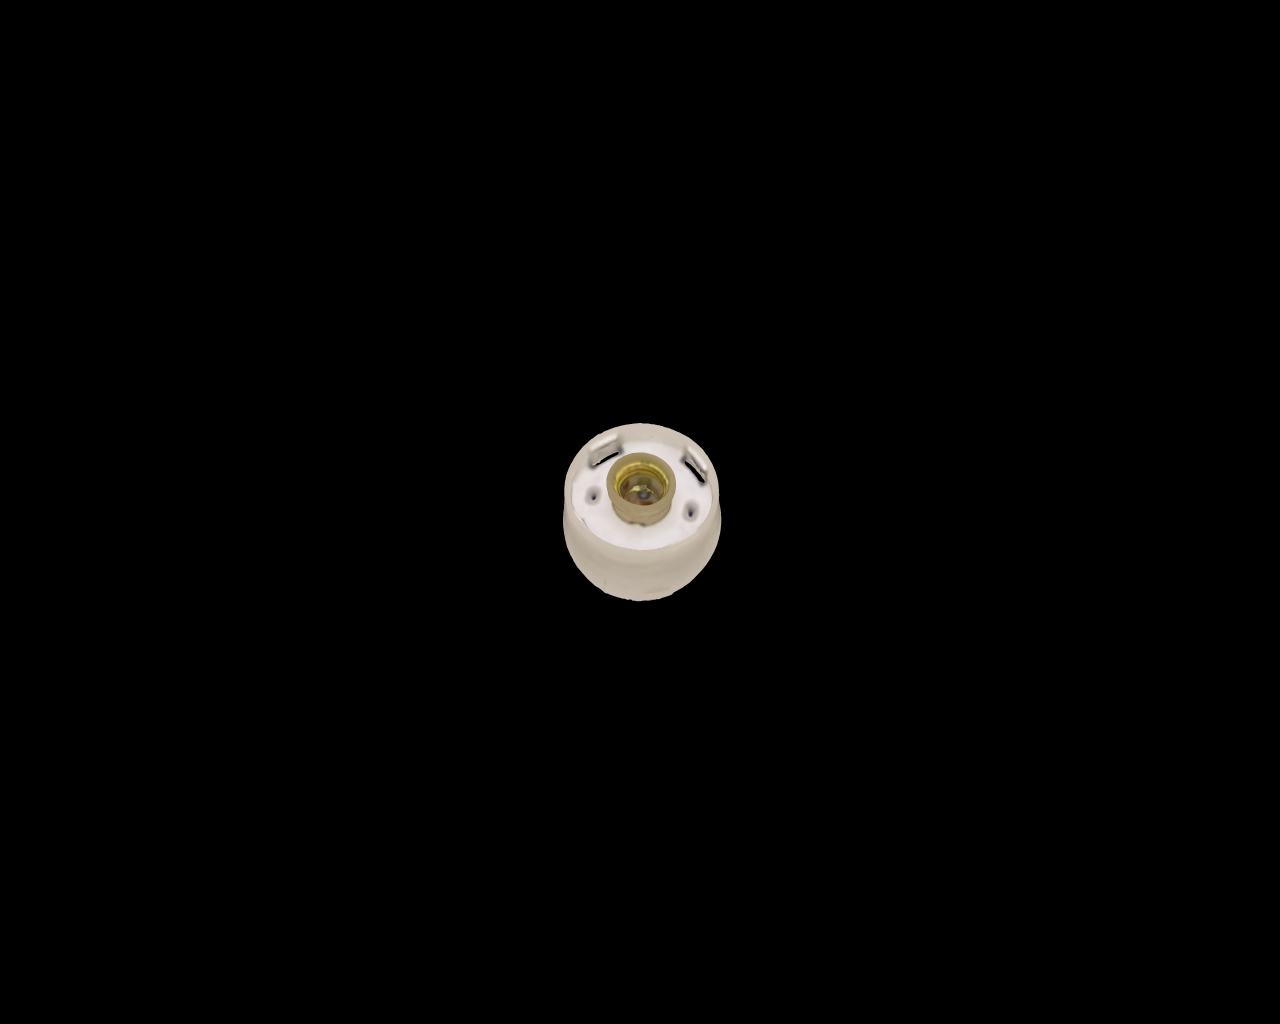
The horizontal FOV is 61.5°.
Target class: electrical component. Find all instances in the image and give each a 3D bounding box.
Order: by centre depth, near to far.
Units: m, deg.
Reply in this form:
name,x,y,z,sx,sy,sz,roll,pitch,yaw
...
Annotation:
name,x,y,z,sx,sy,sz,roll,pitch,yaw
electrical component,0.001,-0.003,0.650,0.099,0.099,0.064,0,-30,0
